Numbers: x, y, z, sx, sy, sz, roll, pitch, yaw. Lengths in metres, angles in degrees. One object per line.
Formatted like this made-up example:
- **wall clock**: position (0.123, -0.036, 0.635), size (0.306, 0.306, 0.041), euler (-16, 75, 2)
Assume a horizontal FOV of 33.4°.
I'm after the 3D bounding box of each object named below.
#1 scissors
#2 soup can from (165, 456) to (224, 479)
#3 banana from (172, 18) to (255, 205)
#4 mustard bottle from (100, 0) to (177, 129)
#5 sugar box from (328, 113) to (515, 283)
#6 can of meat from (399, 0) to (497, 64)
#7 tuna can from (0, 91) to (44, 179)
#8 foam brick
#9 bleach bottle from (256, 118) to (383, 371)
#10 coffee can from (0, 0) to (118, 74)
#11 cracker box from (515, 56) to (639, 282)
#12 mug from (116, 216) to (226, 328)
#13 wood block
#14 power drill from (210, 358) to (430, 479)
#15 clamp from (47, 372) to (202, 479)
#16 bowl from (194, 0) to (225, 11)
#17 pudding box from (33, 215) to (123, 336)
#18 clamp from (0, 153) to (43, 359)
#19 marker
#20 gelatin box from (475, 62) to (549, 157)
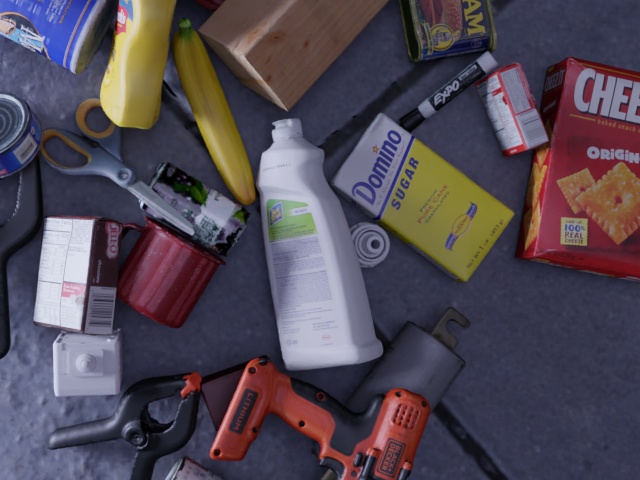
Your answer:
- **scissors**: position (-0.187, -0.080, 1.050), size (0.202, 0.016, 0.096), euler (22, 73, 17)
- **soup can**: position (-0.111, 0.270, 1.068), size (0.102, 0.068, 0.068), euler (32, 85, -5)
- **banana**: position (-0.111, -0.130, 1.072), size (0.037, 0.069, 0.198), euler (-20, 111, 4)
- **mustard bottle**: position (-0.167, -0.208, 1.010), size (0.058, 0.096, 0.192), euler (5, 123, -19)
- **sugar box**: position (0.104, -0.043, 1.113), size (0.176, 0.048, 0.093), euler (36, 85, -7)
- **can of meat**: position (0.131, -0.239, 1.115), size (0.084, 0.057, 0.102), euler (-10, 91, -6)
- **tuna can**: position (-0.317, -0.103, 1.040), size (0.086, 0.034, 0.086), euler (-5, 58, 8)
- **foam brick**: position (-0.079, 0.155, 1.081), size (0.078, 0.053, 0.051), euler (-19, 92, -7)
- **bleach bottle**: position (-0.007, 0.001, 1.077), size (0.103, 0.068, 0.251), euler (-10, 89, 26)
- **coffee can**: position (-0.276, -0.238, 1.034), size (0.140, 0.103, 0.103), euler (27, 86, -7)
- **cracker box**: position (0.310, -0.070, 1.129), size (0.164, 0.072, 0.214), euler (11, 87, -8)
- **mug**: position (-0.163, 0.028, 1.059), size (0.117, 0.093, 0.081), euler (31, 90, 15)
- **wood block**: position (-0.008, -0.243, 1.062), size (0.206, 0.091, 0.090), euler (-49, 136, -6)
- **power drill**: position (-0.006, 0.207, 1.019), size (0.187, 0.057, 0.184), euler (22, 80, 0)
- **clamp**: position (-0.174, 0.200, 1.057), size (0.172, 0.039, 0.120), euler (-34, 104, 17)
- **bowl**: position (-0.094, -0.312, 1.064), size (0.161, 0.055, 0.162), euler (-17, 121, -29)
- **pudding box**: position (-0.237, 0.033, 1.043), size (0.039, 0.090, 0.113), euler (10, 86, -46)
- **clamp**: position (-0.348, -0.006, 1.054), size (0.164, 0.036, 0.210), euler (23, 84, -6)
- **marker**: position (0.132, -0.152, 1.113), size (0.121, 0.020, 0.020), euler (-37, 94, 14)
- **gelatin box**: position (0.200, -0.135, 1.114), size (0.030, 0.073, 0.089), euler (-21, 91, -9)
